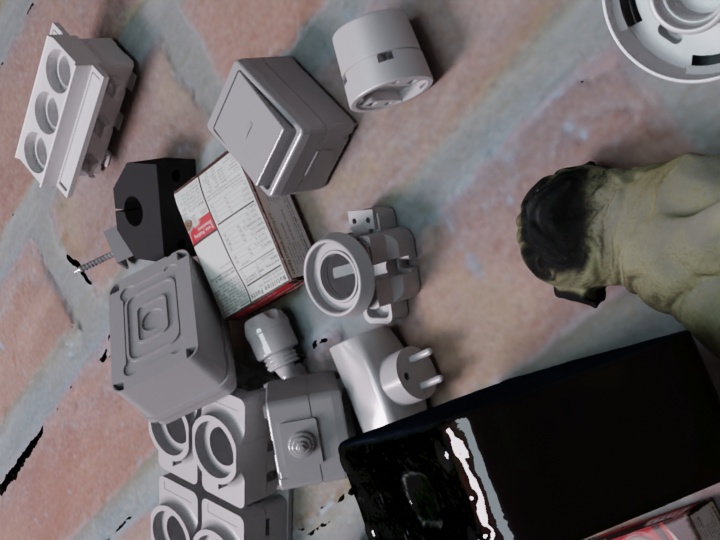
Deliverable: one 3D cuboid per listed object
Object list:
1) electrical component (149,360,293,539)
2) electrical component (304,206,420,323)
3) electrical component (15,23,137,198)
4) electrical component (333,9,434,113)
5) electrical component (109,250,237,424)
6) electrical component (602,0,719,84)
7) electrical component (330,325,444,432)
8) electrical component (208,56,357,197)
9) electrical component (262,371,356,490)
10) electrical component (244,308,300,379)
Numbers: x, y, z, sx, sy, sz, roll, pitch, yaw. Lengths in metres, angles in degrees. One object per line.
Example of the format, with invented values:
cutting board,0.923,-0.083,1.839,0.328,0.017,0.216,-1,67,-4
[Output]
electrical component,-0.113,0.171,0.866,0.105,0.060,0.186,16,111,40
electrical component,0.000,0.000,0.720,0.058,0.057,0.078,-1,100,43
electrical component,-0.238,-0.134,0.903,0.078,0.063,0.121,46,127,25
electrical component,0.013,-0.132,0.678,0.055,0.055,0.047,-25,79,43
electrical component,-0.143,0.052,0.821,0.078,0.057,0.113,-26,46,13
electrical component,0.171,-0.143,0.537,0.099,0.064,0.099,13,117,27
electrical component,0.025,0.075,0.725,0.079,0.044,0.077,-29,80,43
electrical component,-0.062,-0.104,0.749,0.096,0.061,0.061,48,128,24
electrical component,-0.033,0.111,0.753,0.096,0.061,0.061,-133,34,-83
electrical component,-0.062,0.061,0.809,0.035,0.035,0.061,-31,81,43
